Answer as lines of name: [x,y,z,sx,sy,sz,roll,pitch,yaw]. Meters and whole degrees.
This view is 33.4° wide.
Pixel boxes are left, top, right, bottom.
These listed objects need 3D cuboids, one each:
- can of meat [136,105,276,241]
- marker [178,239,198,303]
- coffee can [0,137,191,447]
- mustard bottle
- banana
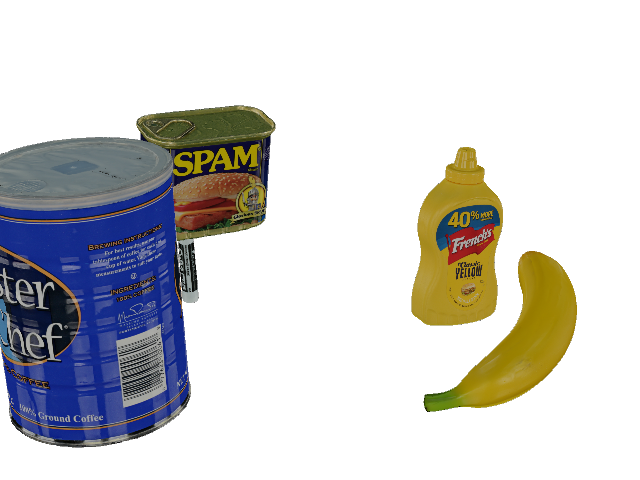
can of meat: [-0.088,-0.051,0.818,0.101,0.084,0.057,-9,31,-25]
marker: [-0.150,0.016,1.195,0.020,0.121,0.020,0,33,0]
coffee can: [-0.126,0.025,0.580,0.103,0.140,0.103,-2,22,0]
mustard bottle: [0.150,-0.006,1.152,0.096,0.192,0.058,-6,21,-22]
banana: [0.140,0.058,0.731,0.070,0.037,0.197,13,33,26]
